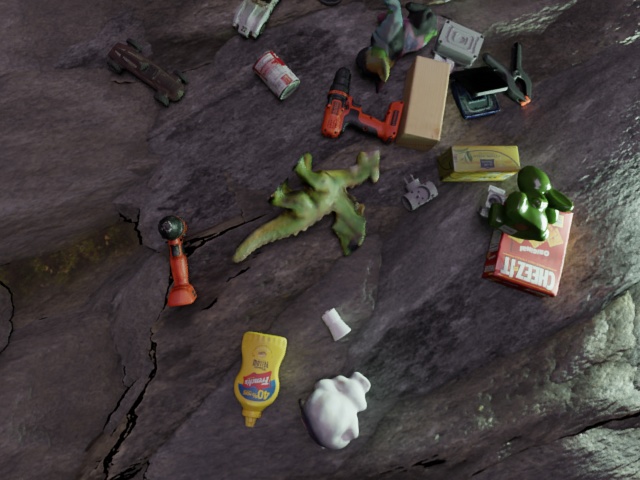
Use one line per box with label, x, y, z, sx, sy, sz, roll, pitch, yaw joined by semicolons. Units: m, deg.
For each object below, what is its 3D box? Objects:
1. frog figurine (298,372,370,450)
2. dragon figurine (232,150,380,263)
frog figurine;0.042;0.356;1.092;0.159;0.121;0.139;-32;66;-1
dragon figurine;0.004;-0.060;1.186;0.242;0.121;0.414;35;77;-8
